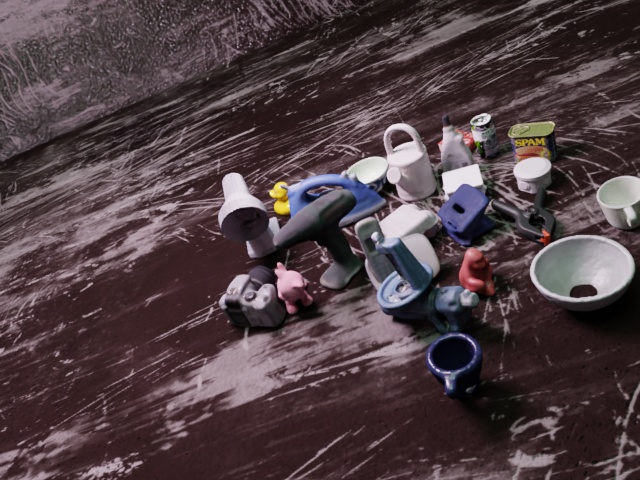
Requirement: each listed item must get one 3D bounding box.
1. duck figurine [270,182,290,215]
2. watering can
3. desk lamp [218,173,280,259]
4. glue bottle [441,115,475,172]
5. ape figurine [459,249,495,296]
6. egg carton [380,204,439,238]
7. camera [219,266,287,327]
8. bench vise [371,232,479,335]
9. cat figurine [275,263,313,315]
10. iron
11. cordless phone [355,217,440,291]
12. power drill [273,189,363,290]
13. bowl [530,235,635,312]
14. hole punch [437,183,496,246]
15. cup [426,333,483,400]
[{"bbox_3d":[-0.092,-0.123,1.600,0.104,0.086,0.077,-4,40,28],"label":"duck figurine"},{"bbox_3d":[0.216,-0.195,1.409,0.100,0.194,0.173,-14,36,16],"label":"watering can"},{"bbox_3d":[-0.181,-0.055,1.453,0.118,0.214,0.203,-24,35,2],"label":"desk lamp"},{"bbox_3d":[0.327,-0.231,1.405,0.078,0.173,0.037,-8,39,24],"label":"glue bottle"},{"bbox_3d":[0.305,0.057,1.115,0.075,0.092,0.078,17,53,44],"label":"ape figurine"},{"bbox_3d":[0.192,-0.019,1.303,0.150,0.070,0.107,-38,37,-17],"label":"egg carton"},{"bbox_3d":[-0.144,0.118,1.305,0.142,0.101,0.137,-1,41,30],"label":"camera"},{"bbox_3d":[0.187,0.069,1.059,0.206,0.220,0.121,-6,39,26],"label":"bench vise"},{"bbox_3d":[-0.067,0.097,1.269,0.067,0.118,0.127,-28,35,-3],"label":"cat figurine"},{"bbox_3d":[0.028,-0.115,1.466,0.258,0.142,0.118,-15,36,15],"label":"iron"},{"bbox_3d":[0.155,0.018,1.176,0.147,0.185,0.094,-27,35,-2],"label":"cordless phone"},{"bbox_3d":[0.012,0.005,1.262,0.075,0.209,0.230,13,50,42],"label":"power drill"},{"bbox_3d":[0.465,0.071,1.014,0.167,0.075,0.167,-16,36,13],"label":"bowl"},{"bbox_3d":[0.317,-0.058,1.258,0.101,0.091,0.108,-30,35,-7],"label":"hole punch"},{"bbox_3d":[0.227,0.225,0.941,0.091,0.095,0.118,-8,38,23],"label":"cup"}]
